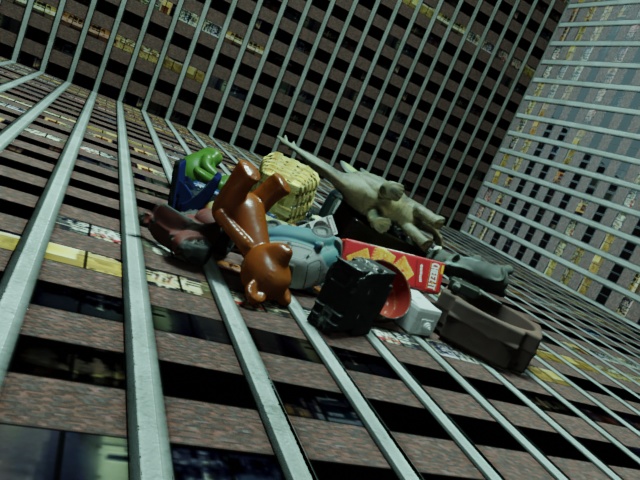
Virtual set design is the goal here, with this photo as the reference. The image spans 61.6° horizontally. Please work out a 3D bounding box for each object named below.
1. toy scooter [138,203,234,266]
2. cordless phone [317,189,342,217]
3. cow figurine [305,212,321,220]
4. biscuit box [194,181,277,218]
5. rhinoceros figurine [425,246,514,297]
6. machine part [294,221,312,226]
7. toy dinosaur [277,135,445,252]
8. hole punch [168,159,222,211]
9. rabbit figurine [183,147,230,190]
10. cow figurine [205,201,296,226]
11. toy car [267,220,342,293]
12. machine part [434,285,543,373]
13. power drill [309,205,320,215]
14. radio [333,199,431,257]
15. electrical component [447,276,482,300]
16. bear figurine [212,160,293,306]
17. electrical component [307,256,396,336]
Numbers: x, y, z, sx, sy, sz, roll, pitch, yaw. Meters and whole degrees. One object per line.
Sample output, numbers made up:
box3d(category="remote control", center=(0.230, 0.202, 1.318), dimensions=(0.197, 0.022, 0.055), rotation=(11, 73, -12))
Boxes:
box3d(category="toy scooter", center=(-0.217, -0.018, 0.883), dimensions=(0.135, 0.075, 0.184), rotation=(26, 15, 6))
box3d(category="cordless phone", center=(0.080, -0.062, 1.505), dimensions=(0.089, 0.146, 0.184), rotation=(37, 20, 30))
box3d(category="cow figurine", center=(-0.069, -0.058, 1.398), dimensions=(0.167, 0.068, 0.098), rotation=(18, 17, -7))
box3d(category="biscuit box", center=(-0.198, -0.062, 1.165), dimensions=(0.203, 0.062, 0.059), rotation=(24, 10, 1))
box3d(category="rhinoceros figurine", center=(0.313, 0.067, 1.141), dimensions=(0.112, 0.073, 0.191), rotation=(4, 12, -45))
box3d(category="machine part", center=(-0.003, -0.004, 1.250), dimensions=(0.079, 0.079, 0.243), rotation=(28, 13, 25))
box3d(category="toy dinosaur", center=(0.113, -0.094, 1.166), dimensions=(0.471, 0.105, 0.199), rotation=(30, 7, -33))
box3d(category="hole punch", center=(-0.249, -0.093, 1.060), dimensions=(0.092, 0.115, 0.142), rotation=(13, 11, -13))
box3d(category="rabbit figurine", center=(-0.258, -0.146, 1.295), dimensions=(0.170, 0.121, 0.159), rotation=(24, 17, 21))
box3d(category="cow figurine", center=(-0.136, -0.021, 1.054), dimensions=(0.195, 0.085, 0.127), rotation=(22, 4, -11))
box3d(category="toy car", center=(-0.046, 0.032, 0.929), dimensions=(0.162, 0.109, 0.103), rotation=(15, 29, 2))
box3d(category="machine part", center=(0.322, 0.169, 1.054), dimensions=(0.202, 0.087, 0.201), rotation=(28, 12, 18))
box3d(category="power drill", center=(-0.113, -0.116, 1.598), dimensions=(0.232, 0.086, 0.207), rotation=(13, 22, -32))
box3d(category="radio", center=(0.137, -0.004, 1.233), dimensions=(0.229, 0.073, 0.131), rotation=(25, 19, -24))
box3d(category="electrical component", center=(0.283, 0.095, 1.046), dimensions=(0.063, 0.021, 0.094), rotation=(26, 11, 17))
box3d(category="bear figurine", center=(-0.087, -0.004, 0.816), dimensions=(0.120, 0.132, 0.196), rotation=(17, 35, -53))
box3d(category="electrical component", center=(0.057, 0.086, 0.827), dimensions=(0.058, 0.114, 0.134), rotation=(33, 16, 35))
